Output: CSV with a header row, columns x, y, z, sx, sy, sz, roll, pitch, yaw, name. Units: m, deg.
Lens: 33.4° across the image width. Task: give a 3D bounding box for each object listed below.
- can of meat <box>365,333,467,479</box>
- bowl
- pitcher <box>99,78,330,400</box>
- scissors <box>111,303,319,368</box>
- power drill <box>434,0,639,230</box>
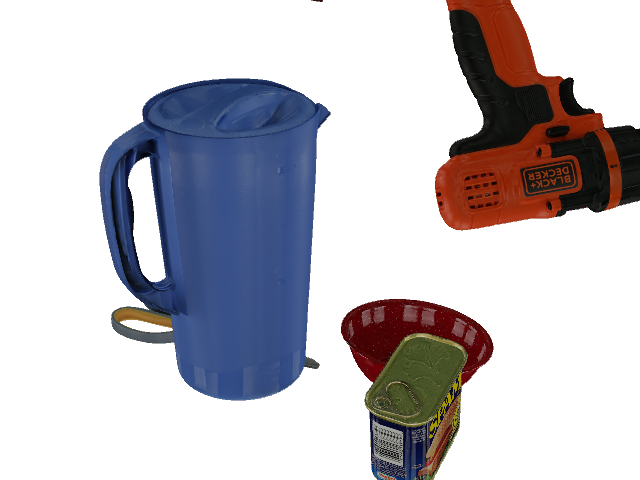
x,y,z,sx,sy,sz,roll,pitch,yaw,name
0.078,0.140,0.863,0.057,0.084,0.102,15,40,23,can of meat
0.099,0.122,1.135,0.162,0.055,0.162,5,24,-2,bowl
-0.076,0.004,0.843,0.149,0.243,0.145,6,27,11,pitcher
-0.097,0.080,1.021,0.202,0.016,0.096,8,30,2,scissors
0.152,-0.109,0.676,0.184,0.187,0.057,-11,-2,-4,power drill
